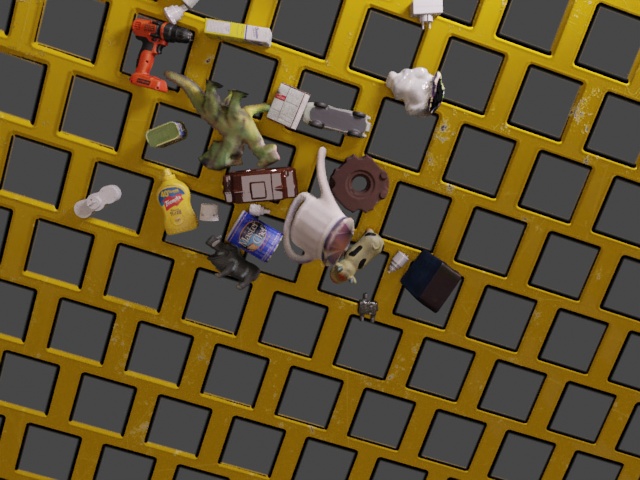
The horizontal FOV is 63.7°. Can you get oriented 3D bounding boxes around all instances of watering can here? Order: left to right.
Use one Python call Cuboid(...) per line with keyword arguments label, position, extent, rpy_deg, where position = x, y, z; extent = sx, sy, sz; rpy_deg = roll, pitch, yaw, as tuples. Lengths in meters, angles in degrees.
Cuboid(label="watering can", position=(0.005, -0.075, 1.483), extent=(0.227, 0.104, 0.343), rpy_deg=(33, 109, 30))

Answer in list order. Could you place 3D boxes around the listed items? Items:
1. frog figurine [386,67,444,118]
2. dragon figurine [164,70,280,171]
Cuboid(label="frog figurine", position=(0.269, -0.426, 1.479), extent=(0.160, 0.124, 0.135), rpy_deg=(17, 112, 32))
Cuboid(label="dragon figurine", position=(-0.287, -0.316, 1.462), extent=(0.411, 0.123, 0.241), rpy_deg=(20, 100, 13))
